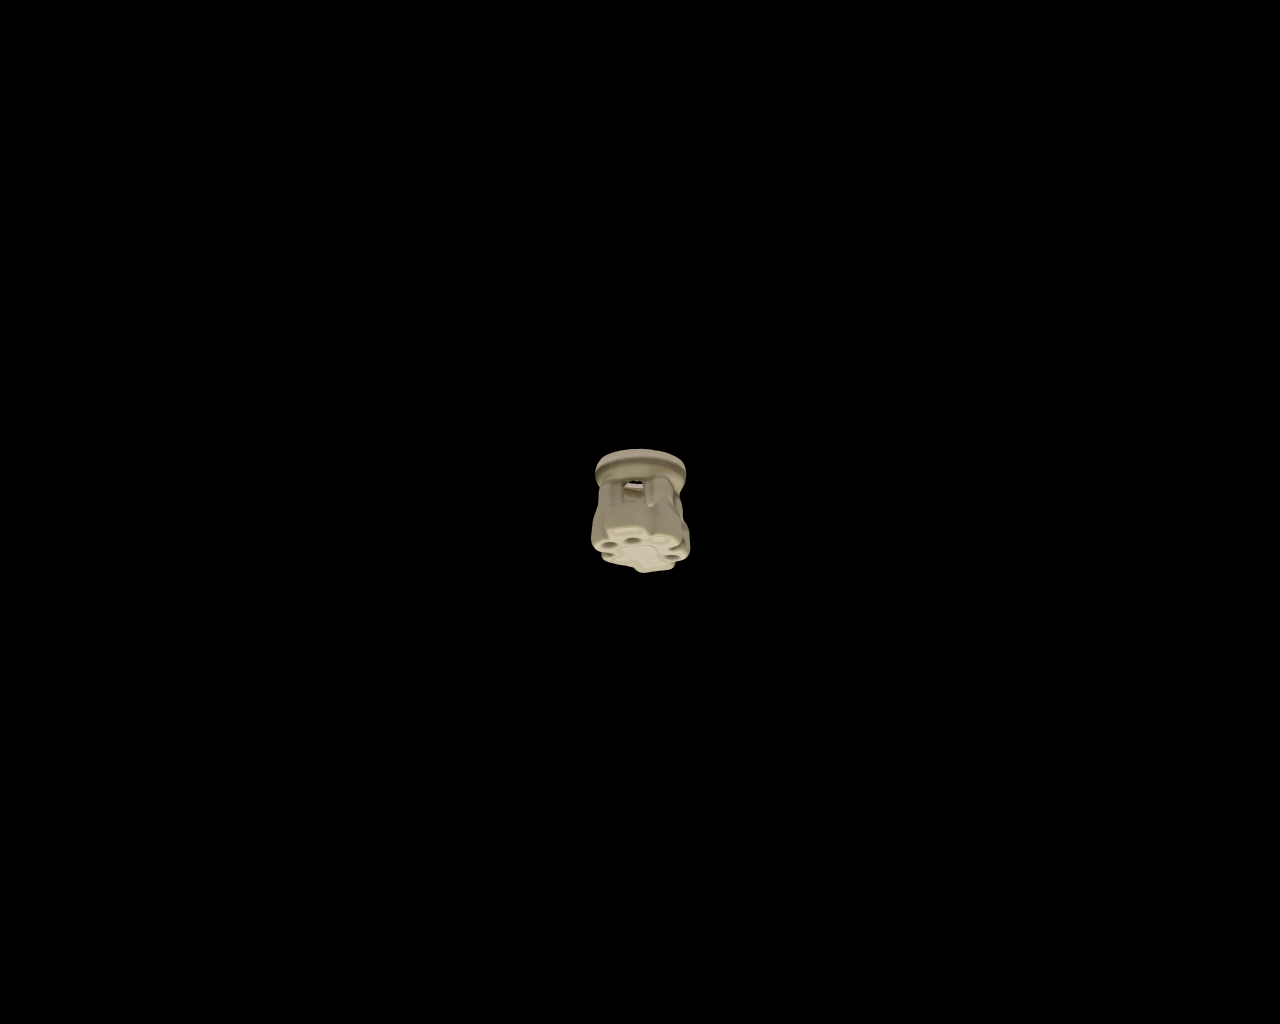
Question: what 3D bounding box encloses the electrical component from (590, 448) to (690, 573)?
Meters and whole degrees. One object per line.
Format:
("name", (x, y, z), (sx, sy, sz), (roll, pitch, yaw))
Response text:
("electrical component", (0.001, -0.003, 0.650), (0.058, 0.057, 0.078), (-6, -23, 14))
